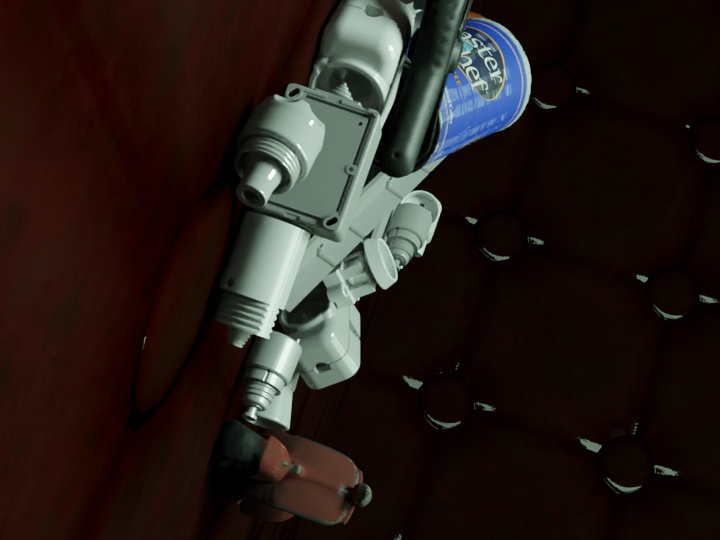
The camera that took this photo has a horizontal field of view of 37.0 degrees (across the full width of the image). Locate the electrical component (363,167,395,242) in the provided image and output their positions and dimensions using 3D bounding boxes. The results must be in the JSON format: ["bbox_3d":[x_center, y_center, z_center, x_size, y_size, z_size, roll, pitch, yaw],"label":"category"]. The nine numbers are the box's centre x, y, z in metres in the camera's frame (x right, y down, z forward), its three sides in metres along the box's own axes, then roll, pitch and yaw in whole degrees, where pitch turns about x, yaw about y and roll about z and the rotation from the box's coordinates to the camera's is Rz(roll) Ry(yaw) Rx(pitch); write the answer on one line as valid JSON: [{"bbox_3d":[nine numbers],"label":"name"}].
[{"bbox_3d":[0.004,-0.070,1.093,0.186,0.060,0.105,-23,132,-84],"label":"electrical component"}]

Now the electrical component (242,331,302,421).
[{"bbox_3d":[-0.077,0.086,0.881,0.040,0.040,0.078,100,10,-64],"label":"electrical component"}]

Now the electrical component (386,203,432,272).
[{"bbox_3d":[0.045,-0.032,1.083,0.040,0.040,0.078,103,8,-57],"label":"electrical component"}]

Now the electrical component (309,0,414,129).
[{"bbox_3d":[-0.001,-0.139,0.755,0.095,0.054,0.059,105,6,-48],"label":"electrical component"}]

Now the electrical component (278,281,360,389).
[{"bbox_3d":[-0.036,0.053,0.980,0.059,0.054,0.095,58,18,-33],"label":"electrical component"}]

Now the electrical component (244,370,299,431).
[{"bbox_3d":[-0.077,0.109,0.981,0.044,0.044,0.065,98,7,-69],"label":"electrical component"}]

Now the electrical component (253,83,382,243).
[{"bbox_3d":[-0.025,-0.072,0.687,0.061,0.062,0.096,69,40,-83],"label":"electrical component"}]

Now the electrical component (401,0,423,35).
[{"bbox_3d":[0.048,-0.230,0.895,0.079,0.044,0.077,-33,170,-7],"label":"electrical component"}]

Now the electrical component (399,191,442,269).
[{"bbox_3d":[0.057,-0.040,1.176,0.077,0.043,0.079,92,18,-79],"label":"electrical component"}]

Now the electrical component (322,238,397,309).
[{"bbox_3d":[0.000,0.000,0.960,0.048,0.055,0.066,61,17,-26],"label":"electrical component"}]

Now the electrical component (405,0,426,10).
[{"bbox_3d":[0.032,-0.223,0.782,0.078,0.057,0.058,-44,153,-81],"label":"electrical component"}]

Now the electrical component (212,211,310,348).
[{"bbox_3d":[-0.065,0.009,0.670,0.043,0.043,0.081,68,41,-84],"label":"electrical component"}]

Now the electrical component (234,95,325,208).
[{"bbox_3d":[-0.047,-0.061,0.583,0.043,0.043,0.062,103,8,-54],"label":"electrical component"}]
